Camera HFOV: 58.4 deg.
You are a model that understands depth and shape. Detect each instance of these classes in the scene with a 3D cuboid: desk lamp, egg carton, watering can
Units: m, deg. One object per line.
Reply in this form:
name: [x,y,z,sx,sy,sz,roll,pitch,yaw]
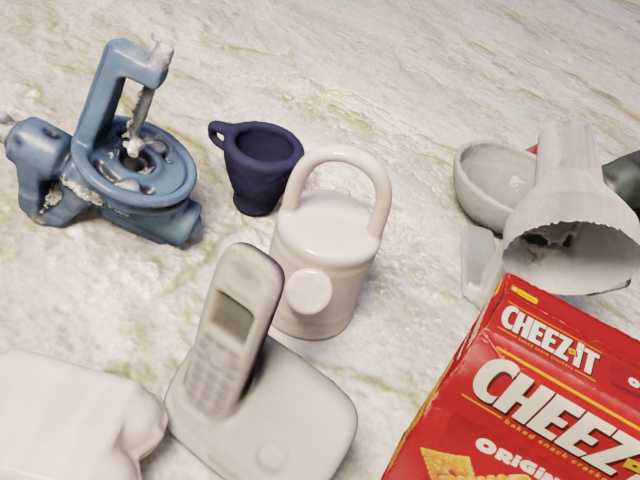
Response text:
desk lamp: [0.230,-0.009,0.604,0.118,0.213,0.203,15,41,-2]
egg carton: [-0.191,0.141,0.405,0.150,0.069,0.107,16,41,-2]
watering can: [0.007,0.003,0.529,0.101,0.194,0.172,3,43,-16]

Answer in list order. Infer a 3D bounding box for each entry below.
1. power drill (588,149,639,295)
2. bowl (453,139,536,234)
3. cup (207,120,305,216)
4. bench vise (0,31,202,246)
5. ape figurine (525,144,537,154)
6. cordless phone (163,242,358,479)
power drill: [0.382,-0.034,0.687,0.230,0.208,0.075,-9,47,-27]
bowl: [0.247,-0.058,0.768,0.167,0.075,0.167,10,42,-9]
cup: [-0.083,-0.081,0.663,0.117,0.095,0.092,26,42,9]
bench vise: [-0.210,-0.093,0.537,0.208,0.220,0.121,3,43,-16]
ape figurine: [0.320,-0.112,0.839,0.077,0.092,0.076,26,42,10]
cordless phone: [-0.036,0.099,0.416,0.147,0.185,0.094,30,43,14]
